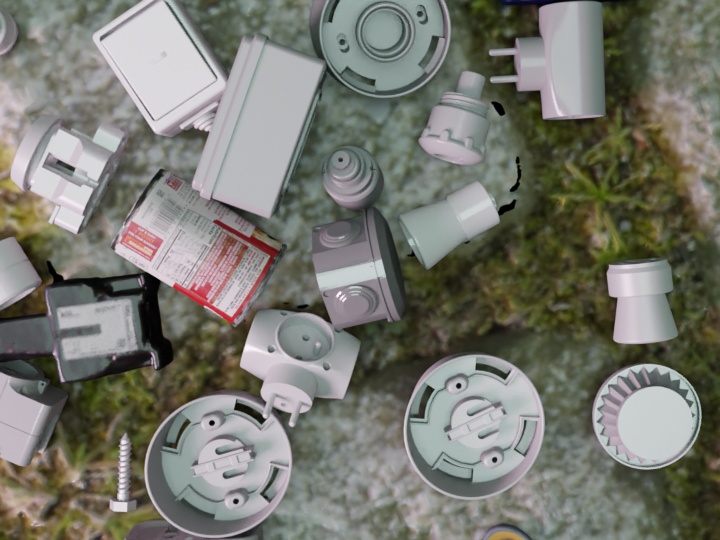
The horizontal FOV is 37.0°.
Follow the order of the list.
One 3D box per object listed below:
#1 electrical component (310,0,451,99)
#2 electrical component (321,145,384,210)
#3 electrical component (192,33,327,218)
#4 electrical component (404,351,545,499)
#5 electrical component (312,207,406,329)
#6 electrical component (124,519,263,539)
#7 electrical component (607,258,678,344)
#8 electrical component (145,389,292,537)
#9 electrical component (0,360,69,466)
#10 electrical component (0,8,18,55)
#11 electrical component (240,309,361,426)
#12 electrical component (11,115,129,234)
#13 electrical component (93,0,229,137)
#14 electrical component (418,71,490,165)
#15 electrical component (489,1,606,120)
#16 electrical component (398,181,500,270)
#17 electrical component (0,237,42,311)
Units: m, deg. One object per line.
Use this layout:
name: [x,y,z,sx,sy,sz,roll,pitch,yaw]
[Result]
electrical component: [0.015,-0.169,0.749,0.099,0.064,0.099,-1,108,-4]
electrical component: [-0.007,-0.067,0.741,0.040,0.078,0.040,-1,82,8]
electrical component: [-0.064,-0.095,0.721,0.056,0.108,0.108,20,95,-4]
electrical component: [0.080,0.106,0.758,0.099,0.064,0.099,0,95,1]
electrical component: [0.000,0.000,0.743,0.051,0.080,0.080,-14,94,7]
electrical component: [-0.118,0.215,0.774,0.095,0.053,0.059,-2,94,1]
electrical component: [0.199,0.021,0.759,0.045,0.045,0.055,-7,94,1]
electrical component: [-0.097,0.134,0.762,0.099,0.064,0.099,0,95,0]
electrical component: [-0.262,0.092,0.768,0.089,0.050,0.055,23,95,-1]
electrical component: [-0.261,-0.167,0.741,0.035,0.061,0.035,0,95,1]
electrical component: [-0.046,0.073,0.754,0.077,0.044,0.079,18,52,-1]
electrical component: [-0.205,-0.073,0.750,0.057,0.058,0.078,26,95,-5]
electrical component: [-0.130,-0.136,0.742,0.062,0.061,0.096,-33,94,3]
electrical component: [0.071,-0.107,0.752,0.048,0.048,0.062,17,88,-1]
electrical component: [0.130,-0.144,0.748,0.079,0.043,0.077,-3,95,1]
electrical component: [0.065,-0.034,0.759,0.065,0.044,0.044,-28,94,-2]
electrical component: [-0.303,0.013,0.761,0.138,0.052,0.073,-31,93,4]
